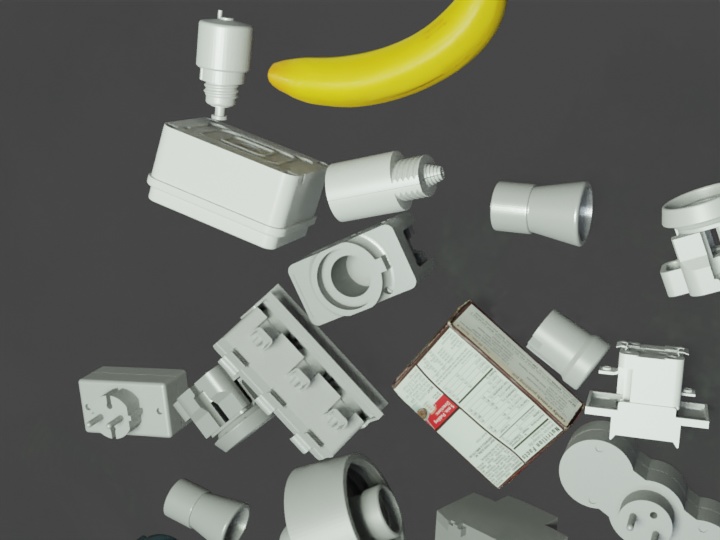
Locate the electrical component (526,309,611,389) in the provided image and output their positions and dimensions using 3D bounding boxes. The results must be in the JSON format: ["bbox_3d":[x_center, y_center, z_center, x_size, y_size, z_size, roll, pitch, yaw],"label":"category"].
[{"bbox_3d":[0.145,0.054,0.753,0.046,0.040,0.040,38,114,14],"label":"electrical component"}]

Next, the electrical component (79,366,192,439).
[{"bbox_3d":[-0.193,0.114,0.879,0.083,0.076,0.047,0,104,21],"label":"electrical component"}]

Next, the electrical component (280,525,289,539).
[{"bbox_3d":[-0.032,0.227,0.865,0.048,0.048,0.062,-22,102,25],"label":"electrical component"}]

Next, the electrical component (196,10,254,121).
[{"bbox_3d":[-0.101,-0.150,0.793,0.040,0.040,0.078,13,108,18],"label":"electrical component"}]

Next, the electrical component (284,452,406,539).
[{"bbox_3d":[-0.003,0.190,0.812,0.060,0.108,0.108,-24,94,19],"label":"electrical component"}]

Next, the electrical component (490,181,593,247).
[{"bbox_3d":[0.122,-0.041,0.736,0.065,0.044,0.044,7,107,24],"label":"electrical component"}]

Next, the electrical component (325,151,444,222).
[{"bbox_3d":[0.021,-0.062,0.767,0.081,0.043,0.043,-9,101,23],"label":"electrical component"}]

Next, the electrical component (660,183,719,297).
[{"bbox_3d":[0.228,-0.022,0.691,0.078,0.058,0.057,-17,100,24],"label":"electrical component"}]

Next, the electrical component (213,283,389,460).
[{"bbox_3d":[-0.047,0.079,0.807,0.121,0.063,0.079,47,156,-3],"label":"electrical component"}]

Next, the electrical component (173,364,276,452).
[{"bbox_3d":[-0.102,0.106,0.853,0.078,0.058,0.057,-40,85,25],"label":"electrical component"}]

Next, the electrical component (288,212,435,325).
[{"bbox_3d":[0.000,0.000,0.785,0.089,0.056,0.050,-23,95,25],"label":"electrical component"}]

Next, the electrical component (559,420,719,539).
[{"bbox_3d":[0.198,0.168,0.743,0.138,0.074,0.052,38,114,8],"label":"electrical component"}]

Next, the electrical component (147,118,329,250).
[{"bbox_3d":[-0.089,-0.065,0.791,0.113,0.078,0.057,23,108,14],"label":"electrical component"}]

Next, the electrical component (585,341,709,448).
[{"bbox_3d":[0.198,0.083,0.736,0.081,0.042,0.063,6,102,15],"label":"electrical component"}]

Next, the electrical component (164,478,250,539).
[{"bbox_3d":[-0.130,0.201,0.898,0.065,0.044,0.044,22,111,20],"label":"electrical component"}]
